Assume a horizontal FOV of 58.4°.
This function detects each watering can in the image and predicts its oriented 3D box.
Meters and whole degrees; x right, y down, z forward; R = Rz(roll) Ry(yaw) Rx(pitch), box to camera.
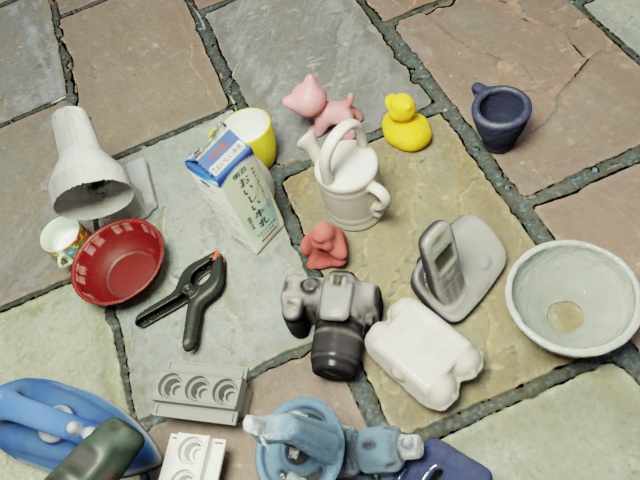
[{"bbox_3d":[0.035,-0.107,0.876,0.172,0.194,0.101,15,63,21],"label":"watering can"}]

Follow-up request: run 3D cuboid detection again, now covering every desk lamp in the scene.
[{"bbox_3d":[-0.366,-0.106,0.954,0.118,0.214,0.203,-23,57,-1],"label":"desk lamp"}]

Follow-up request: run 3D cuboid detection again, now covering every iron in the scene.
[{"bbox_3d":[-0.349,0.251,0.775,0.257,0.142,0.119,9,62,18],"label":"iron"}]

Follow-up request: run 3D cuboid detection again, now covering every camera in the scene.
[{"bbox_3d":[0.010,0.118,0.799,0.143,0.101,0.137,2,60,14],"label":"camera"}]

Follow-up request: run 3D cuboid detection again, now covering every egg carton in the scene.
[{"bbox_3d":[0.137,0.151,0.770,0.107,0.069,0.150,-44,60,-15],"label":"egg carton"}]

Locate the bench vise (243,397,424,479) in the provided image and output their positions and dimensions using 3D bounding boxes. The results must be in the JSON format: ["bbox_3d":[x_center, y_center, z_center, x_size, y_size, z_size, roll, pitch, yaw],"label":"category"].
[{"bbox_3d":[0.006,0.225,0.663,0.207,0.220,0.121,-20,57,0],"label":"bench vise"}]

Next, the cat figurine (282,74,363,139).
[{"bbox_3d":[0.004,-0.239,1.009,0.127,0.118,0.067,5,60,16],"label":"cat figurine"}]

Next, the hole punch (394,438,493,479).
[{"bbox_3d":[0.136,0.296,0.668,0.100,0.091,0.109,30,70,27],"label":"hole punch"}]

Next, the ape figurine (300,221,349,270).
[{"bbox_3d":[0.008,0.003,0.876,0.077,0.092,0.076,34,72,28],"label":"ape figurine"}]

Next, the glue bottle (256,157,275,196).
[{"bbox_3d":[-0.129,-0.122,0.935,0.078,0.173,0.037,-8,58,8],"label":"glue bottle"}]

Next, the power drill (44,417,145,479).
[{"bbox_3d":[-0.272,0.330,0.669,0.075,0.209,0.230,21,66,23],"label":"power drill"}]

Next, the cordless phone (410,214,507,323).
[{"bbox_3d":[0.186,0.014,0.773,0.094,0.185,0.148,32,70,27],"label":"cordless phone"}]

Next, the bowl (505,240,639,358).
[{"bbox_3d":[0.330,0.087,0.762,0.167,0.075,0.167,-6,58,9],"label":"bowl"}]

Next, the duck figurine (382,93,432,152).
[{"bbox_3d":[0.146,-0.208,0.978,0.077,0.086,0.104,-33,58,-8],"label":"duck figurine"}]

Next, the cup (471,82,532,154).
[{"bbox_3d":[0.284,-0.195,0.933,0.092,0.095,0.117,-30,57,-6],"label":"cup"}]
